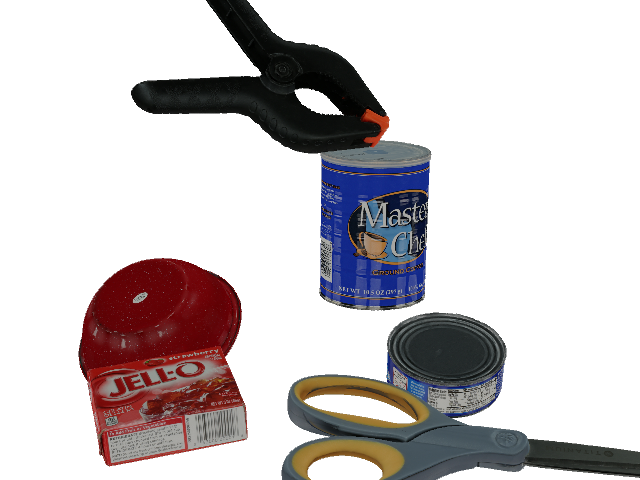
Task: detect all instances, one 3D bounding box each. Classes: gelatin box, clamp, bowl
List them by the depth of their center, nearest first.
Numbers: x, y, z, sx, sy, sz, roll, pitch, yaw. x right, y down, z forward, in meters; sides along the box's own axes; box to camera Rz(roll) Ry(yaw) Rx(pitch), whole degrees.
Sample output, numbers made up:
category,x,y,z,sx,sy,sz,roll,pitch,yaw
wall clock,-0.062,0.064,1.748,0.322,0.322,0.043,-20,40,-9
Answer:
category,x,y,z,sx,sy,sz,roll,pitch,yaw
gelatin box,-0.096,0.100,0.661,0.089,0.030,0.073,-8,25,-14
clamp,-0.033,-0.118,0.729,0.171,0.120,0.039,18,-18,-12
bowl,-0.157,0.068,0.985,0.162,0.162,0.055,0,-43,20

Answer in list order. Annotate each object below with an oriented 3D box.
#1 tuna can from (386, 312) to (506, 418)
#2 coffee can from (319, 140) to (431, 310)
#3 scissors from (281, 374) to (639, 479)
category,x,y,z,sx,sy,sz,roll,pitch,yaw
tuna can,0.091,0.090,0.776,0.086,0.034,0.086,0,31,0
coffee can,0.050,-0.017,1.004,0.103,0.140,0.103,1,15,0
scissors,0.071,0.103,0.478,0.202,0.016,0.096,13,31,21
